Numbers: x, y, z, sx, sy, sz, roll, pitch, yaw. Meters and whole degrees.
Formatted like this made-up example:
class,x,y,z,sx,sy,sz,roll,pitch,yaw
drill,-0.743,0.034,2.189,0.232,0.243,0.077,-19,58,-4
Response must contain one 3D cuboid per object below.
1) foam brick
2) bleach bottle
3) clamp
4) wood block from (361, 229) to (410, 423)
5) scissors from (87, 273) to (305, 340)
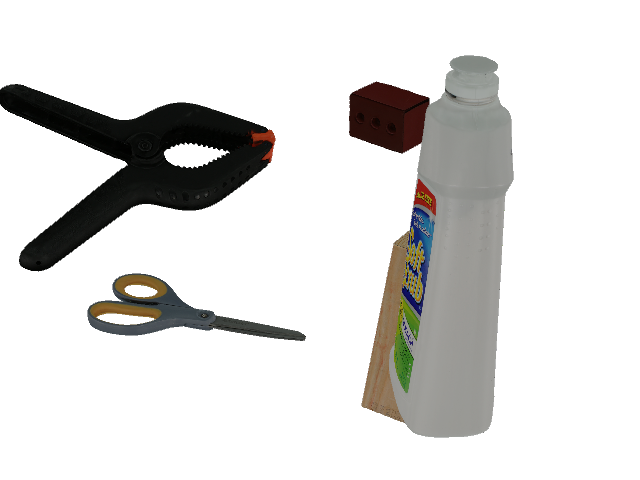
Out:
class,x,y,z,sx,sy,sz,roll,pitch,yaw
foam brick,0.077,-0.139,1.197,0.078,0.053,0.051,23,37,34
bleach bottle,0.086,0.002,0.685,0.068,0.251,0.102,-1,31,-4
clamp,-0.136,-0.052,0.804,0.209,0.164,0.036,-2,-32,-12
wood block,0.119,0.097,1.210,0.090,0.206,0.090,18,24,20
scissors,-0.118,0.064,1.014,0.201,0.016,0.096,1,33,-6
